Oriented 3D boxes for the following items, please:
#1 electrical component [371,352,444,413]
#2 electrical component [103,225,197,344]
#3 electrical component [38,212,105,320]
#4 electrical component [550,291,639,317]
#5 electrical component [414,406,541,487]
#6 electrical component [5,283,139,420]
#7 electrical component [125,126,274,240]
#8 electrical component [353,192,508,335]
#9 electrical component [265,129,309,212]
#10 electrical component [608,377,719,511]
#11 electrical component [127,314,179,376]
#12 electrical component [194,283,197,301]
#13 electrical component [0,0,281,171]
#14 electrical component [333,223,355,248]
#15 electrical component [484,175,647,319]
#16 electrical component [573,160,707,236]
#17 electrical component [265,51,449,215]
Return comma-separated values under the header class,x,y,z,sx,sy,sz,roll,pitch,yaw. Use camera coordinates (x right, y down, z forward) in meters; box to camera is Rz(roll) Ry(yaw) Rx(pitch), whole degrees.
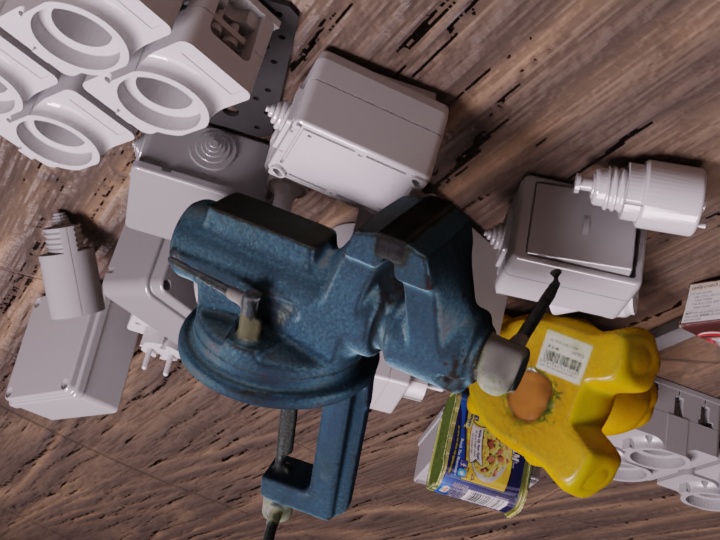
class,x,y,z,sx,sy,sz,roll,pitch,yaw
electrical component,0.040,0.093,0.947,0.076,0.047,0.083,15,154,-4
electrical component,-0.129,0.008,0.818,0.057,0.078,0.113,-2,151,33
electrical component,-0.230,-0.005,0.848,0.043,0.081,0.043,-8,-172,1
electrical component,0.159,0.009,0.728,0.055,0.045,0.045,2,152,21
electrical component,0.120,0.190,1.095,0.109,0.056,0.108,14,154,-4
electrical component,-0.258,0.075,0.977,0.109,0.108,0.056,-12,148,40
electrical component,-0.104,-0.055,0.713,0.100,0.048,0.099,17,154,-8
electrical component,0.048,0.005,0.733,0.057,0.078,0.113,-7,148,41
electrical component,-0.042,-0.060,0.660,0.035,0.061,0.035,10,154,5
electrical component,0.289,0.158,0.948,0.186,0.060,0.105,20,153,-14
electrical component,-0.167,0.053,0.927,0.066,0.076,0.047,19,153,-13
electrical component,-0.068,0.016,0.787,0.064,0.099,0.099,-7,148,24
electrical component,-0.151,-0.118,0.587,0.186,0.060,0.105,-10,144,41
electrical component,0.000,0.000,0.778,0.055,0.047,0.055,10,154,5
electrical component,0.126,-0.017,0.670,0.096,0.061,0.061,13,154,0
electrical component,0.164,-0.044,0.623,0.078,0.040,0.040,10,154,6
electrical component,-0.006,-0.080,0.611,0.096,0.061,0.061,23,153,-11
